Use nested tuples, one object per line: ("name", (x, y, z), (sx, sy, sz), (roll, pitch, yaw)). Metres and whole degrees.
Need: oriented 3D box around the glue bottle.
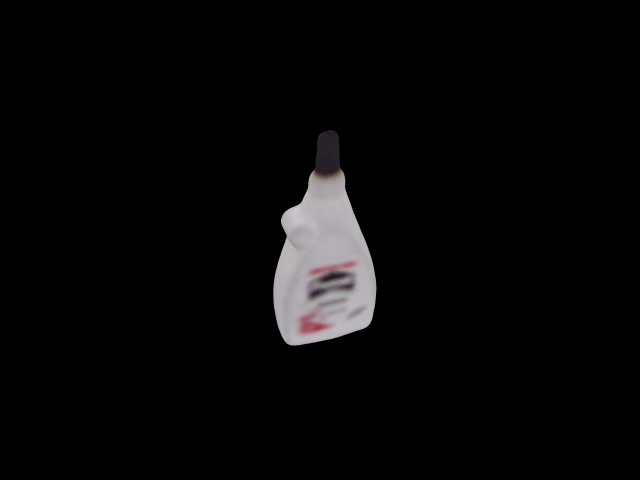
("glue bottle", (0.004, 0.001, 0.400), (0.078, 0.173, 0.037), (-14, 42, -16))
